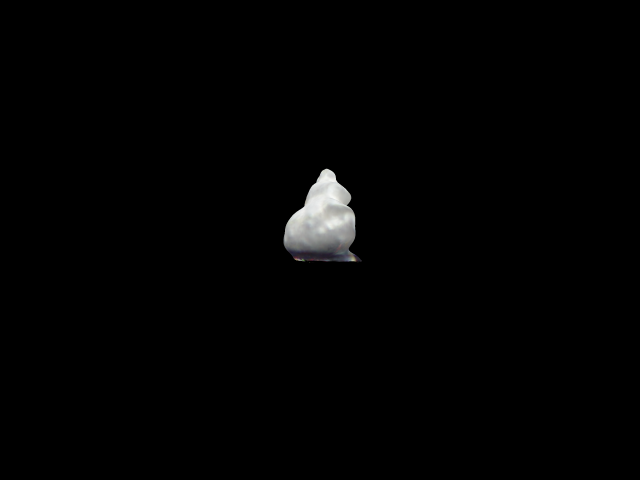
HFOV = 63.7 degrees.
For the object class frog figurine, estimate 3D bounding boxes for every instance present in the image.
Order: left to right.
[{"bbox_3d":[0.003,-0.043,0.850,0.123,0.160,0.137,3,-6,-29],"label":"frog figurine"}]
